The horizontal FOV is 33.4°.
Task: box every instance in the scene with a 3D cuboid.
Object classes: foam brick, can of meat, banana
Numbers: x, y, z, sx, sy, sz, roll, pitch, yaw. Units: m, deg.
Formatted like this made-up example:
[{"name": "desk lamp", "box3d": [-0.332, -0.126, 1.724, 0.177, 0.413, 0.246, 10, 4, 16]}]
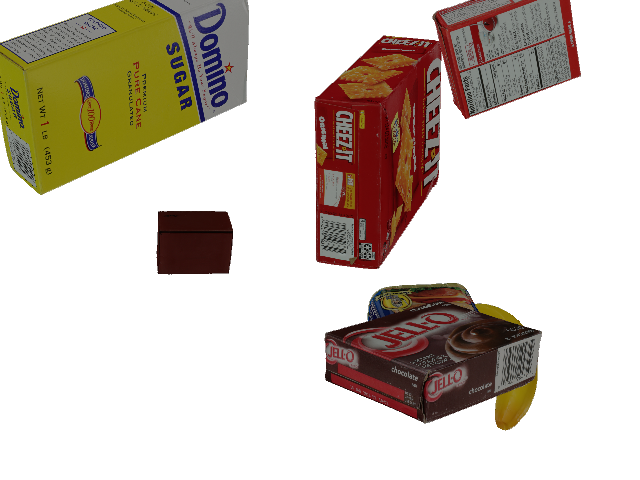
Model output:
[{"name": "foam brick", "box3d": [-0.135, 0.002, 1.138, 0.078, 0.051, 0.053, 0, 25, -10]}, {"name": "can of meat", "box3d": [0.098, 0.082, 0.953, 0.102, 0.057, 0.084, -1, 30, -11]}, {"name": "banana", "box3d": [0.193, 0.123, 1.124, 0.069, 0.037, 0.198, -24, 33, 5]}]

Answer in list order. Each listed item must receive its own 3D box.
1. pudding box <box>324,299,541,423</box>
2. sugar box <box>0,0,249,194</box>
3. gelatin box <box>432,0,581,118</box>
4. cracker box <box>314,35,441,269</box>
[{"name": "pudding box", "box3d": [0.072, 0.074, 0.687, 0.113, 0.039, 0.090, -10, 18, -41]}, {"name": "sugar box", "box3d": [-0.124, -0.107, 0.700, 0.175, 0.093, 0.048, -29, 49, -33]}, {"name": "gelatin box", "box3d": [0.128, -0.133, 0.728, 0.089, 0.073, 0.030, -20, 38, 1]}, {"name": "cracker box", "box3d": [0.061, -0.091, 1.037, 0.072, 0.164, 0.213, 9, 28, 19]}]
